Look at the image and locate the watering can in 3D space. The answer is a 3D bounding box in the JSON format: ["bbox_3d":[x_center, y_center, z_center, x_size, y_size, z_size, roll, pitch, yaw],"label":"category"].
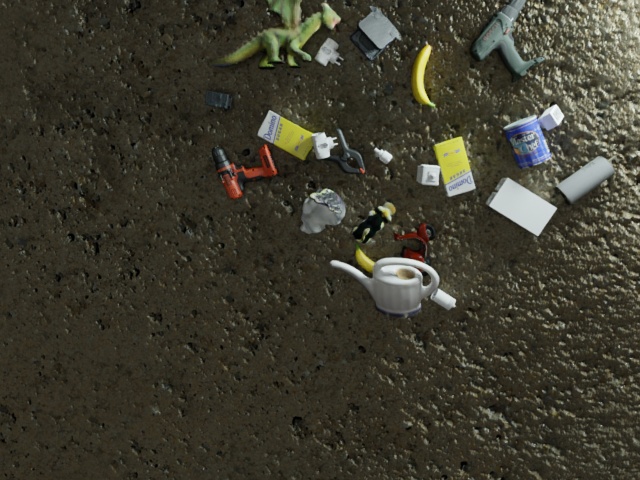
[{"bbox_3d":[0.210,0.148,1.680,0.347,0.106,0.219,2,124,12],"label":"watering can"}]

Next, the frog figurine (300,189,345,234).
[{"bbox_3d":[0.005,-0.085,1.699,0.137,0.126,0.156,19,136,-8],"label":"frog figurine"}]

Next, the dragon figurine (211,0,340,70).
[{"bbox_3d":[-0.141,-0.658,1.597,0.410,0.123,0.240,0,101,0],"label":"dragon figurine"}]
